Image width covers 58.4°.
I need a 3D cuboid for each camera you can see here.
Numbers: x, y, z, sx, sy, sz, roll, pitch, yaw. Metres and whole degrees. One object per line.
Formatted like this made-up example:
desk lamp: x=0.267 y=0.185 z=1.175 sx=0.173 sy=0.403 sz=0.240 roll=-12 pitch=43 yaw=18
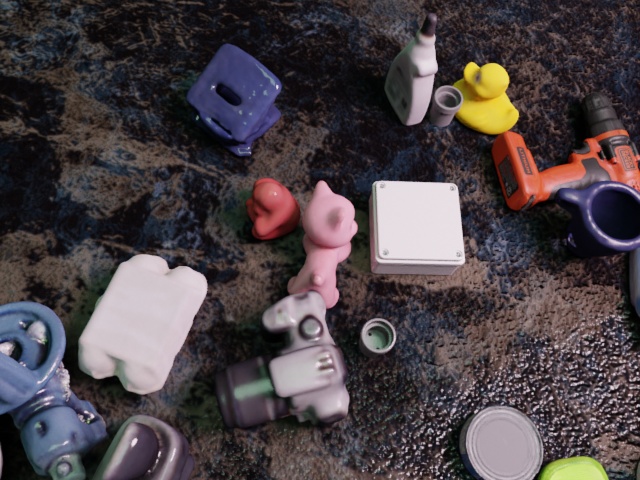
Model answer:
camera: x=-0.047 y=0.138 z=0.619 sx=0.137 sy=0.101 sz=0.143 roll=-14 pitch=70 yaw=-10

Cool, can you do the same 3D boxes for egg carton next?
egg carton: x=-0.198 y=0.091 z=0.642 sx=0.107 sy=0.069 sz=0.150 roll=19 pitch=68 yaw=3

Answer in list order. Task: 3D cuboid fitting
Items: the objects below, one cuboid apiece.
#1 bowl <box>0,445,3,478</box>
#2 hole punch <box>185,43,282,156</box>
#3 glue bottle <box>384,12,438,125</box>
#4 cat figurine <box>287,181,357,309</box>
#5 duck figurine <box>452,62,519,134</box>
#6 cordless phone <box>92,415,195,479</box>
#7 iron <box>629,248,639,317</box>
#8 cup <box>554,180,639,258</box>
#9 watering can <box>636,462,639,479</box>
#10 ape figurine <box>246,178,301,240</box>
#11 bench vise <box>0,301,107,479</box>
bowl: x=-0.390 y=0.237 z=0.564 sx=0.167 sy=0.075 sz=0.167 roll=2 pitch=68 yaw=-4
hole punch: x=-0.112 y=-0.182 z=0.749 sx=0.108 sy=0.091 sz=0.101 roll=38 pitch=70 yaw=11
glue bottle: x=0.125 y=-0.226 z=0.742 sx=0.037 sy=0.173 sz=0.078 roll=-19 pitch=70 yaw=-12
cat figurine: x=0.006 y=0.002 z=0.669 sx=0.067 sy=0.118 sz=0.128 roll=13 pitch=67 yaw=1
duck figurine: x=0.233 y=-0.202 z=0.788 sx=0.104 sy=0.086 sz=0.078 roll=41 pitch=71 yaw=12
cordless phone: x=-0.187 y=0.232 z=0.523 sx=0.094 sy=0.185 sz=0.148 roll=19 pitch=68 yaw=3
iron: x=0.467 y=0.000 z=0.696 sx=0.118 sy=0.141 sz=0.258 roll=10 pitch=67 yaw=0
cup: x=0.337 y=-0.020 z=0.718 sx=0.117 sy=0.095 sz=0.092 roll=24 pitch=68 yaw=5
watering can: x=0.407 y=0.251 z=0.560 sx=0.101 sy=0.194 sz=0.173 roll=43 pitch=71 yaw=13
ape figurine: x=-0.061 y=-0.043 z=0.696 sx=0.076 sy=0.092 sz=0.078 roll=19 pitch=68 yaw=3
bench vise: x=-0.279 y=0.128 z=0.539 sx=0.207 sy=0.220 sz=0.122 roll=35 pitch=69 yaw=10
